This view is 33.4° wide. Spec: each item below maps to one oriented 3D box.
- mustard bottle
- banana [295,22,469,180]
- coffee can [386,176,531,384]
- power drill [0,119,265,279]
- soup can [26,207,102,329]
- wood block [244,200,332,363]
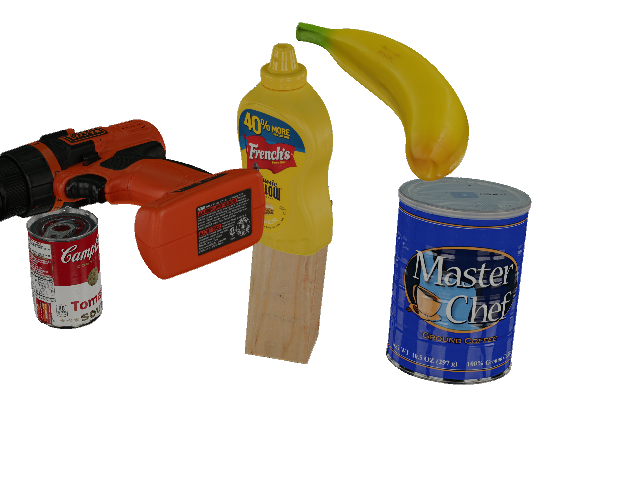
[{"bbox_3d":[-0.033,-0.086,0.971,0.096,0.192,0.058,24,38,34],"label":"mustard bottle"},{"bbox_3d":[0.048,-0.086,0.647,0.069,0.037,0.198,-10,34,-19],"label":"banana"},{"bbox_3d":[0.108,0.029,0.849,0.103,0.140,0.103,3,17,-1],"label":"coffee can"},{"bbox_3d":[-0.146,-0.032,0.745,0.188,0.057,0.184,22,34,38],"label":"power drill"},{"bbox_3d":[-0.251,0.028,1.051,0.068,0.102,0.068,2,28,-1],"label":"soup can"},{"bbox_3d":[-0.044,0.048,1.436,0.090,0.206,0.090,9,22,6],"label":"wood block"}]
